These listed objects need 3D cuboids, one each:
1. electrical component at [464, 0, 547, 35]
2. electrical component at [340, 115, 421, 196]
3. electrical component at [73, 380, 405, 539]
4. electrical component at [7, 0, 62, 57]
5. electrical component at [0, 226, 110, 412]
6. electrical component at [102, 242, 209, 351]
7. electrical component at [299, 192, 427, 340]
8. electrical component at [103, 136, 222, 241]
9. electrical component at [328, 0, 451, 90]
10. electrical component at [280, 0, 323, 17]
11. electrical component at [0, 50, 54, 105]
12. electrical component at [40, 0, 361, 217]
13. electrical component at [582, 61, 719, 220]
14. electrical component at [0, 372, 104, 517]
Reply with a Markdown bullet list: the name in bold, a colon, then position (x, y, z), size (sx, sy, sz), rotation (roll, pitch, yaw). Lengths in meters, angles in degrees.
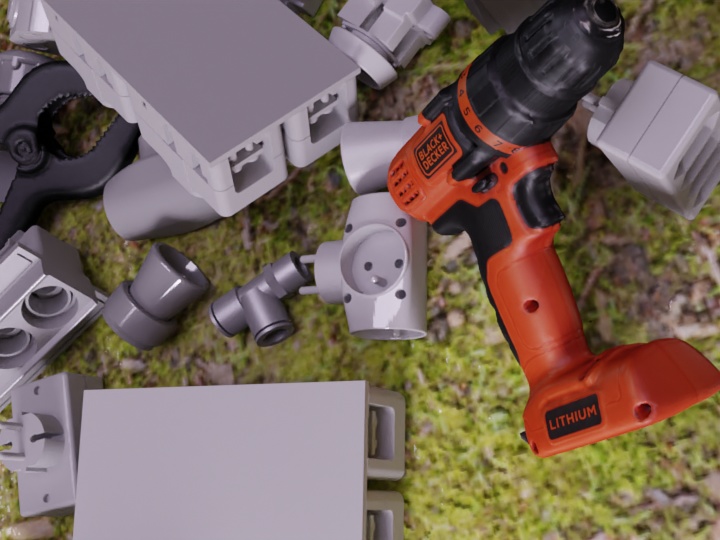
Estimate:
- **electrical component**: position (0.070, -0.180, 0.591), size (0.061, 0.096, 0.061), rotation (-40, 65, 14)
- **electrical component**: position (0.027, -0.070, 0.620), size (0.065, 0.044, 0.044), rotation (-10, 74, 20)
- **electrical component**: position (-0.068, 0.121, 0.613), size (0.186, 0.060, 0.105), rotation (-5, 76, 26)
- **electrical component**: position (-0.201, -0.177, 0.737), size (0.080, 0.080, 0.051), rotation (6, 87, 28)
- **electrical component**: position (-0.236, 0.034, 0.714), size (0.121, 0.079, 0.063), rotation (-42, 42, 12)
- **electrical component**: position (-0.129, 0.017, 0.676), size (0.055, 0.045, 0.045), rotation (-48, 63, 10)
- **electrical component**: position (0.000, 0.000, 0.615), size (0.079, 0.044, 0.077), rotation (-5, 77, 25)
- **electrical component**: position (-0.123, -0.066, 0.692), size (0.077, 0.043, 0.079), rotation (-16, 71, 23)
- **electrical component**: position (0.013, -0.142, 0.641), size (0.066, 0.048, 0.055), rotation (36, 88, 29)
- **electrical component**: position (-0.045, -0.195, 0.675), size (0.048, 0.055, 0.066), rotation (31, 93, 29)
- **electrical component**: position (-0.238, -0.123, 0.764), size (0.048, 0.048, 0.062), rotation (11, 91, 28)
- **electrical component**: position (-0.099, -0.126, 0.657), size (0.105, 0.060, 0.186), rotation (-36, 61, -20)
- **electrical component**: position (0.140, -0.071, 0.538), size (0.076, 0.083, 0.047), rotation (35, 95, 29)
- **electrical component**: position (-0.199, 0.108, 0.673), size (0.047, 0.076, 0.083), rotation (-18, 71, 22)
